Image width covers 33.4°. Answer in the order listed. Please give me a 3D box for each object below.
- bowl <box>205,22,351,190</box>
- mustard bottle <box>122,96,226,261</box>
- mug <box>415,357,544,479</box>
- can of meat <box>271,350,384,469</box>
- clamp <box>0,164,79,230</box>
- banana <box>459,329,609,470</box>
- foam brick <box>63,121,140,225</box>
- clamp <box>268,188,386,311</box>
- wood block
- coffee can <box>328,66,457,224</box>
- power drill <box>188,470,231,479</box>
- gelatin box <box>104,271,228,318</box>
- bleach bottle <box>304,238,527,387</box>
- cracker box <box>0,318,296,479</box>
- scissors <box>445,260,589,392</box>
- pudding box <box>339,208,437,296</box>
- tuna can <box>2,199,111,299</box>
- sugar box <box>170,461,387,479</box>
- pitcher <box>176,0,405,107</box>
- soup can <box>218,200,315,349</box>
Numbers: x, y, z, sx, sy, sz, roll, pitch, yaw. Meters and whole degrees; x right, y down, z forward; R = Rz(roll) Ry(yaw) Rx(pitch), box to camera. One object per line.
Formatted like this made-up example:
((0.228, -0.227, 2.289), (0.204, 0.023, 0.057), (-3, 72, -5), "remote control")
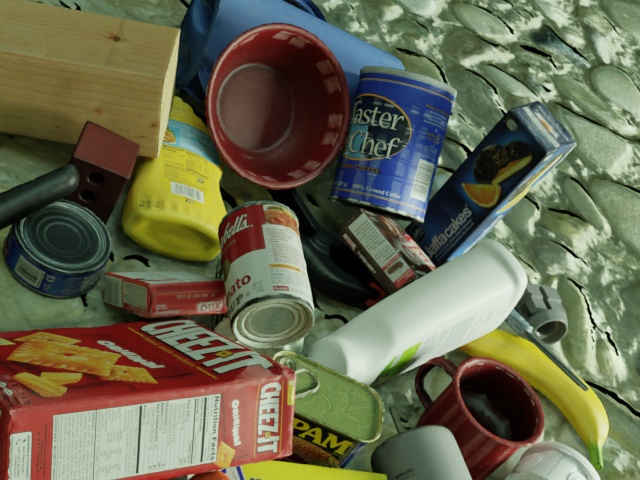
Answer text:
((-0.051, -0.132, 1.058), (0.161, 0.055, 0.162), (-3, 97, -31), "bowl")
((-0.138, -0.070, 1.016), (0.096, 0.058, 0.191), (17, 42, -25), "mustard bottle")
((0.130, 0.156, 0.954), (0.117, 0.082, 0.093), (45, 40, 12), "mug")
((-0.013, 0.147, 0.861), (0.102, 0.084, 0.057), (25, 40, -11), "can of meat")
((-0.290, -0.007, 0.839), (0.164, 0.036, 0.210), (9, 49, -2), "clamp")
((0.220, 0.140, 1.069), (0.198, 0.037, 0.069), (40, 39, 7), "banana")
((-0.200, -0.054, 0.941), (0.053, 0.078, 0.051), (23, 39, -14), "foam brick")
((-0.007, 0.001, 1.052), (0.171, 0.039, 0.120), (38, 37, -9), "clamp")
((-0.238, -0.150, 0.961), (0.206, 0.090, 0.090), (10, 42, -4), "wood block")
((0.074, -0.097, 1.099), (0.103, 0.140, 0.103), (14, -1, 0), "coffee can")
((-0.082, 0.269, 0.688), (0.184, 0.057, 0.188), (-38, 82, -25), "power drill")
((-0.129, 0.045, 0.889), (0.073, 0.030, 0.089), (-1, 6, -36), "gelatin box")
((0.074, 0.081, 0.963), (0.250, 0.103, 0.068), (-22, 60, -37), "bleach bottle")
((-0.149, 0.109, 0.753), (0.213, 0.072, 0.164), (-3, 13, -36), "cracker box")
((0.186, 0.077, 1.070), (0.096, 0.016, 0.202), (26, 17, -32), "scissors")
((0.075, 0.018, 1.059), (0.090, 0.039, 0.113), (50, 15, 19), "pudding box")
((-0.221, 0.006, 0.900), (0.086, 0.034, 0.086), (19, 41, -18), "tuna can")
((-0.027, 0.217, 0.812), (0.176, 0.048, 0.093), (13, 44, -26), "sugar box")
((-0.031, -0.199, 1.167), (0.242, 0.149, 0.145), (18, 12, -24), "pitcher")
((-0.043, 0.028, 0.854), (0.068, 0.069, 0.102), (12, 44, -25), "soup can")
